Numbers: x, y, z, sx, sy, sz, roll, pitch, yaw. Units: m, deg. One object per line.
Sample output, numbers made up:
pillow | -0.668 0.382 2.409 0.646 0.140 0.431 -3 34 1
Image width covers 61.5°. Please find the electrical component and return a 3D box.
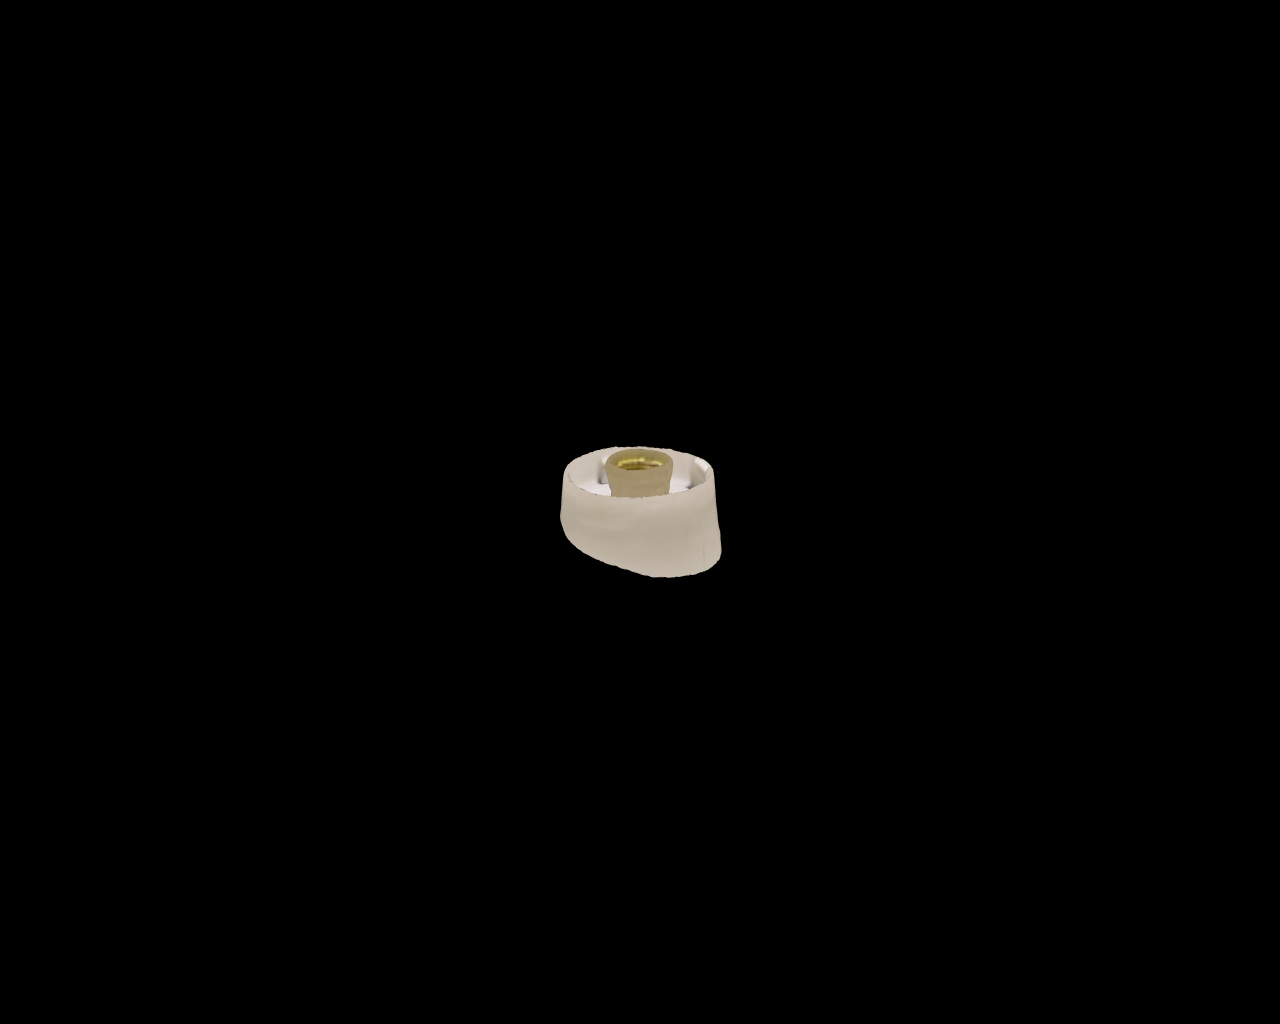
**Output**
electrical component | 0.001 -0.003 0.650 0.099 0.064 0.099 0 22 0
